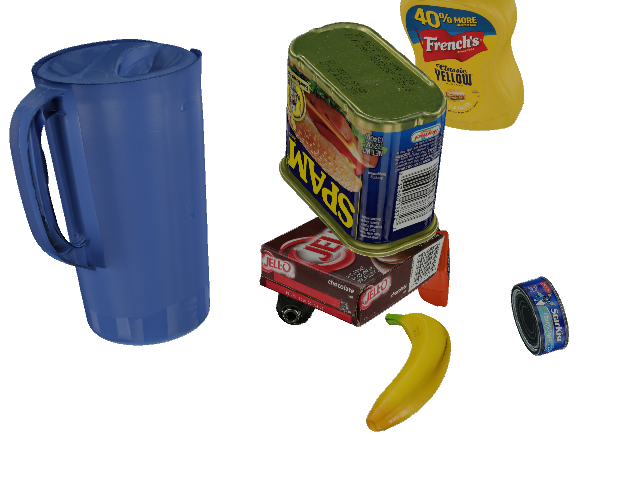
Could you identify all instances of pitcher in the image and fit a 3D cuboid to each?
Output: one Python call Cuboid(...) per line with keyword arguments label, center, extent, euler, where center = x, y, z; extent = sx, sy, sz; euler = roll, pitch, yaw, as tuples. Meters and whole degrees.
Cuboid(label="pitcher", center=(-0.162, -0.036, 0.881), extent=(0.149, 0.243, 0.145), euler=(-6, 25, -7))

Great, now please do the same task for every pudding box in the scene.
Cuboid(label="pudding box", center=(0.024, 0.014, 0.783), extent=(0.090, 0.039, 0.113), euler=(22, 29, 30))

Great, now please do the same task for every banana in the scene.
Cuboid(label="banana", center=(0.088, 0.117, 1.001), extent=(0.070, 0.037, 0.197), euler=(-22, 18, 18))

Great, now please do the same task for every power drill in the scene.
Cuboid(label="power drill", center=(0.050, 0.038, 1.200), extent=(0.188, 0.057, 0.184), euler=(1, 29, 10))

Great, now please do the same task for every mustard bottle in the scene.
Cuboid(label="mustard bottle", center=(0.117, -0.179, 0.893), extent=(0.096, 0.058, 0.191), euler=(14, -35, 25))

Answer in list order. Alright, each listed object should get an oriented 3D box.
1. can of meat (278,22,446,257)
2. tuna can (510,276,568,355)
Cuboid(label="can of meat", center=(0.021, -0.056, 0.567), extent=(0.057, 0.084, 0.102), euler=(-20, 46, -24))
Cuboid(label="tuna can", center=(0.247, 0.086, 1.208), extent=(0.033, 0.086, 0.086), euler=(-15, 2, -8))
